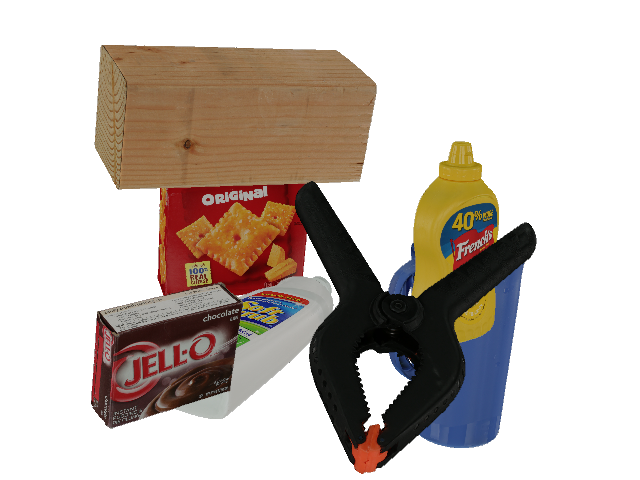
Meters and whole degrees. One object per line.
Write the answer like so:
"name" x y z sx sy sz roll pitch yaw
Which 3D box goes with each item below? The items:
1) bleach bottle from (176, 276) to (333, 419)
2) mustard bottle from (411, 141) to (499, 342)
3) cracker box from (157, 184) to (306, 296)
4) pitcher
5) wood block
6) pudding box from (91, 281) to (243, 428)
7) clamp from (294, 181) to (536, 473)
"bleach bottle" -0.066 0.089 1.062 0.103 0.068 0.250 14 25 24
"mustard bottle" 0.131 0.000 1.031 0.096 0.192 0.058 -10 19 -36
"cracker box" -0.096 -0.044 1.197 0.164 0.214 0.072 -2 23 -17
"pitcher" 0.159 0.121 1.272 0.149 0.243 0.145 5 17 11
"wood block" -0.070 -0.102 0.870 0.205 0.091 0.090 -3 30 -24
"pudding box" -0.120 0.087 0.830 0.113 0.090 0.039 -15 40 -36
"clamp" 0.038 0.046 0.671 0.164 0.209 0.036 16 -40 10
